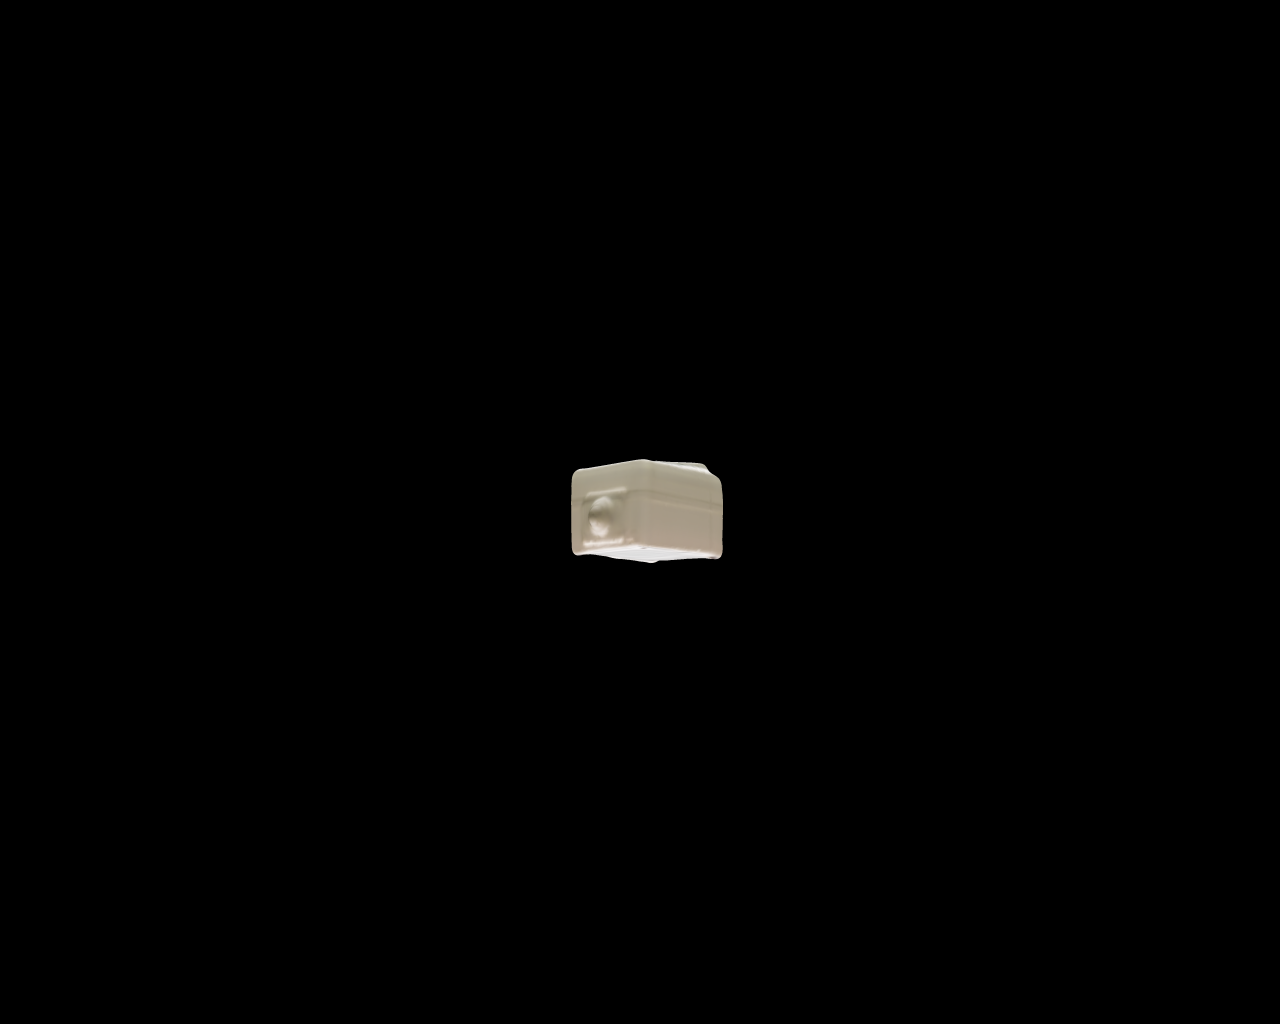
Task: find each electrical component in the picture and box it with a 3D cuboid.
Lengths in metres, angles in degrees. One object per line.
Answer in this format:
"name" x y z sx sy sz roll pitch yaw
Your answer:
"electrical component" 0.001 -0.003 0.650 0.061 0.061 0.096 -7 -11 39
